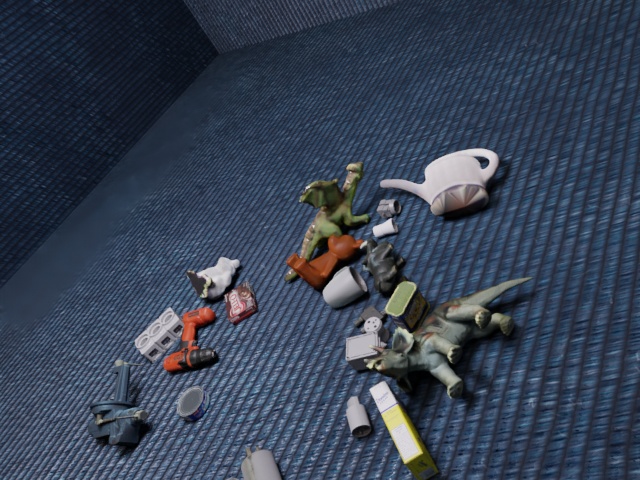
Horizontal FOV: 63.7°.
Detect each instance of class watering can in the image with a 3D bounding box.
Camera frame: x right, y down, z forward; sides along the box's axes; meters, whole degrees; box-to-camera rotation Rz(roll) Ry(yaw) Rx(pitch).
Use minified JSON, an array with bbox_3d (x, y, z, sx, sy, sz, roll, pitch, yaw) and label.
[{"bbox_3d":[0.338,-0.152,1.457,0.345,0.102,0.230,-18,40,20],"label":"watering can"}]

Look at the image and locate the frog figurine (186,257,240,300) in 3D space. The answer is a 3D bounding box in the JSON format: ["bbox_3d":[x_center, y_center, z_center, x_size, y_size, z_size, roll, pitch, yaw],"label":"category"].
[{"bbox_3d":[-0.337,0.125,1.696,0.136,0.122,0.161,-12,6,41],"label":"frog figurine"}]

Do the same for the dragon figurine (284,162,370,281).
[{"bbox_3d":[0.005,-0.077,1.527,0.414,0.238,0.123,-44,42,-16],"label":"dragon figurine"}]
